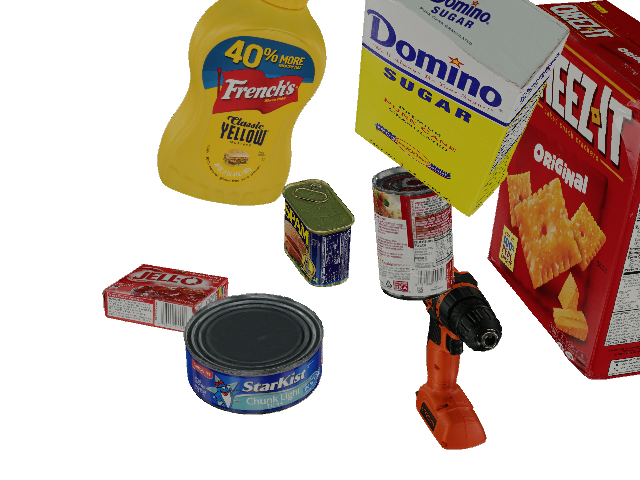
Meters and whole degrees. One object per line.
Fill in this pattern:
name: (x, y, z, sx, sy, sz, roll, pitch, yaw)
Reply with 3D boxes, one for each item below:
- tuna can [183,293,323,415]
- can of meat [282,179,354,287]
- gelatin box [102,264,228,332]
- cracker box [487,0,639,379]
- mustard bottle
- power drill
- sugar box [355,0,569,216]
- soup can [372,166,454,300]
tuna can: (-0.041, 0.069, 0.660, 0.086, 0.034, 0.086, 0, 30, 0)
can of meat: (-0.005, -0.007, 1.218, 0.057, 0.084, 0.102, -14, 39, -20)
gelatin box: (-0.137, 0.050, 0.947, 0.089, 0.030, 0.073, 9, 20, 18)
cracker box: (0.190, -0.036, 0.741, 0.072, 0.214, 0.164, -7, 34, -16)
mustard bottle: (-0.048, -0.117, 0.756, 0.096, 0.192, 0.058, 9, 34, -19)
power drill: (0.146, 0.126, 1.143, 0.057, 0.188, 0.184, -6, 23, -11)
sugar box: (0.067, -0.081, 0.572, 0.093, 0.048, 0.176, 37, -12, 12)
soup can: (0.082, -0.007, 0.930, 0.068, 0.102, 0.068, -5, 23, 2)
